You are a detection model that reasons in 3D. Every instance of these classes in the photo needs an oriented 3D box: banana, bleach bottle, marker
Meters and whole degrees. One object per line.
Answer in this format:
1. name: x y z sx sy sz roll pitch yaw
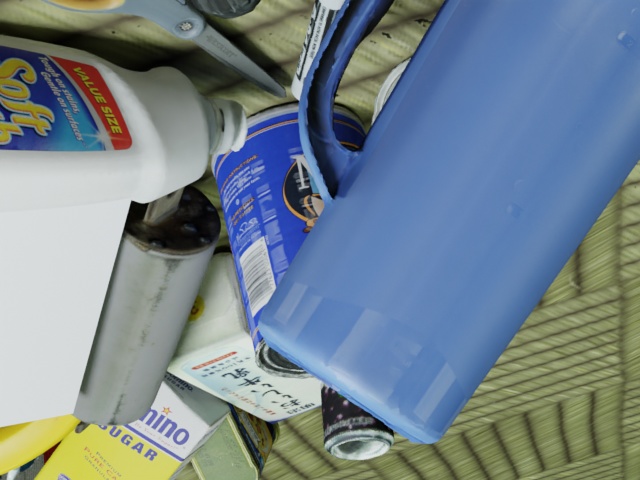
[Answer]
1. banana: -0.228 0.139 0.826 0.198 0.037 0.069 -42 121 19
2. bleach bottle: -0.156 -0.063 0.534 0.250 0.102 0.068 -4 154 -31
3. marker: 0.004 -0.118 0.575 0.020 0.020 0.121 -6 151 -16

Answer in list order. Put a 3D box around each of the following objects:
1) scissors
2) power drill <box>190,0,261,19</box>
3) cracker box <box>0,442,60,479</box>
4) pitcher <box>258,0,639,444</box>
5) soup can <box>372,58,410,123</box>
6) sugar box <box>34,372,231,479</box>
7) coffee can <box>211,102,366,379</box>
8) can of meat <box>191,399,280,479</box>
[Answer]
1. scissors: -0.062 -0.125 0.534 0.201 0.016 0.096 14 141 -43
2. power drill: -0.129 -0.132 0.429 0.188 0.057 0.184 -22 141 9
3. cracker box: -0.361 0.220 0.965 0.164 0.072 0.213 -25 150 20
4. pitcher: 0.067 -0.031 0.535 0.243 0.149 0.144 -56 145 -6
5. soup can: 0.090 -0.068 0.657 0.102 0.068 0.069 13 142 -41
6. sugar box: -0.160 0.174 0.882 0.176 0.093 0.048 -53 170 26
7. coffee can: -0.004 0.001 0.659 0.102 0.140 0.103 -12 152 -6
8. can of meat: -0.082 0.160 0.927 0.057 0.102 0.084 -21 -166 14
